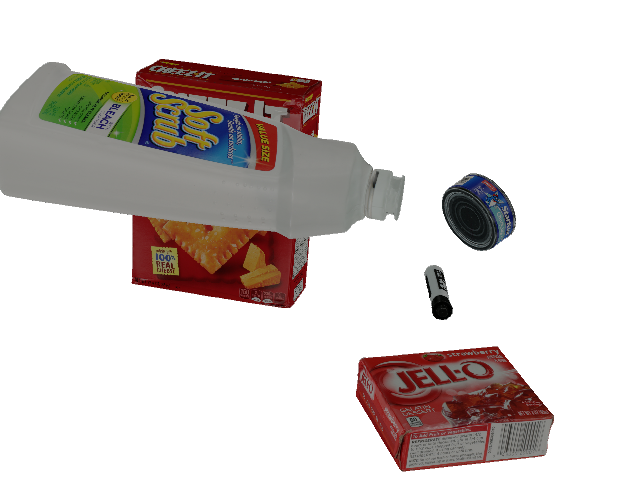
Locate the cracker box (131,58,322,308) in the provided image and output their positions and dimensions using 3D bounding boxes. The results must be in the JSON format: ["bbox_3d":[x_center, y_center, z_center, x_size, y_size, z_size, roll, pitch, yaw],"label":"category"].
[{"bbox_3d":[-0.092,-0.052,1.012,0.164,0.214,0.072,9,23,11],"label":"cracker box"}]

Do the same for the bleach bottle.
[{"bbox_3d":[-0.071,-0.052,0.674,0.251,0.068,0.102,10,36,9],"label":"bleach bottle"}]

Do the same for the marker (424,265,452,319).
[{"bbox_3d":[0.111,0.049,1.010,0.020,0.020,0.121,0,15,2],"label":"marker"}]

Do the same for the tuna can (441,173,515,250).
[{"bbox_3d":[0.180,-0.032,1.221,0.033,0.086,0.086,-34,17,-27],"label":"tuna can"}]

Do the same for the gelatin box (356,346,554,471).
[{"bbox_3d":[0.072,0.091,0.591,0.089,0.030,0.073,-2,26,-17],"label":"gelatin box"}]
